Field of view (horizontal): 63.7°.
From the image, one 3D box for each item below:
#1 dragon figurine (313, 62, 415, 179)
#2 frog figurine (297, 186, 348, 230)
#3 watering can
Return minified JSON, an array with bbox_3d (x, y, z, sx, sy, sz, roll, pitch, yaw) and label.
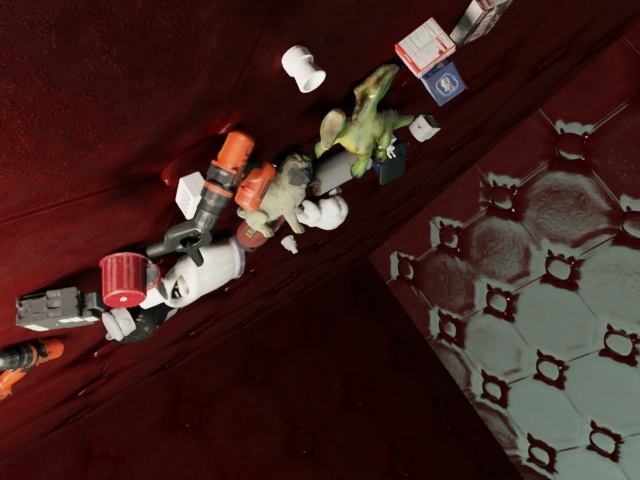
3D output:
[{"bbox_3d":[0.122,-0.270,1.098,0.417,0.123,0.237,-38,165,-36],"label":"dragon figurine"},{"bbox_3d":[0.005,-0.077,1.528,0.136,0.122,0.162,-19,-168,37],"label":"frog figurine"},{"bbox_3d":[-0.279,0.051,1.263,0.227,0.105,0.340,-28,158,-37],"label":"watering can"}]
